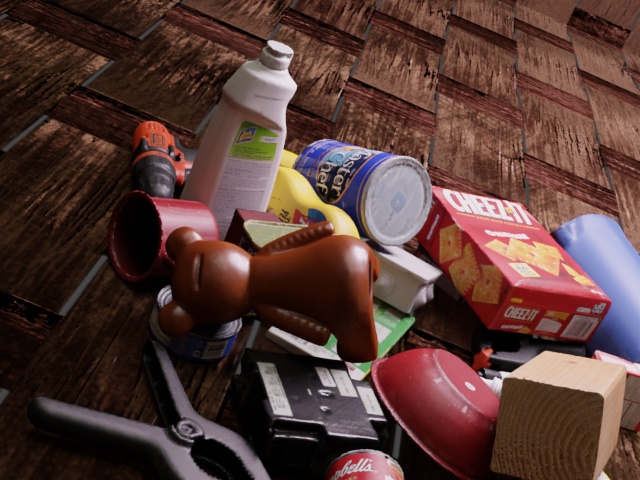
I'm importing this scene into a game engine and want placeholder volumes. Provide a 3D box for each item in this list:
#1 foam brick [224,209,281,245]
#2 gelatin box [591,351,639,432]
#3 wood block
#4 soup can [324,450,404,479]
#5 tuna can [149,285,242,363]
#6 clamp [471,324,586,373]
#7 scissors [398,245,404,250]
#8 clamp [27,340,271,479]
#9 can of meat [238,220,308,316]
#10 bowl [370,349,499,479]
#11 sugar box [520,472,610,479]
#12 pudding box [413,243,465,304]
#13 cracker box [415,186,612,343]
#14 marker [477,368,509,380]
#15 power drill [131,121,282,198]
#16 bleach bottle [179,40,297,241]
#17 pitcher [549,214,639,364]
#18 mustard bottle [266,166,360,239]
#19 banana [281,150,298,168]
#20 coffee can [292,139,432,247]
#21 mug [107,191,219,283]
[{"bbox_3d":[-0.072,0.014,1.149,0.052,0.078,0.051,4,31,-34],"label":"foam brick"},{"bbox_3d":[0.333,0.170,1.198,0.089,0.073,0.030,17,26,-12],"label":"gelatin box"},{"bbox_3d":[0.234,0.167,1.020,0.091,0.090,0.205,9,4,21],"label":"wood block"},{"bbox_3d":[0.037,0.228,0.858,0.068,0.069,0.102,19,28,-10],"label":"soup can"},{"bbox_3d":[-0.121,0.080,1.035,0.086,0.034,0.086,19,27,-10],"label":"tuna can"},{"bbox_3d":[0.224,0.114,1.251,0.171,0.039,0.120,-5,34,-44],"label":"clamp"},{"bbox_3d":[0.064,-0.035,1.417,0.096,0.016,0.201,17,28,-11],"label":"scissors"},{"bbox_3d":[-0.115,0.163,0.887,0.210,0.036,0.164,31,27,11],"label":"clamp"},{"bbox_3d":[-0.044,0.032,1.102,0.101,0.084,0.057,5,32,-34],"label":"can of meat"},{"bbox_3d":[0.125,0.156,1.019,0.162,0.055,0.162,38,17,-14],"label":"bowl"},{"bbox_3d":[0.262,0.280,0.972,0.093,0.048,0.176,6,34,-31],"label":"sugar box"},{"bbox_3d":[0.180,0.031,1.366,0.090,0.039,0.113,39,28,24],"label":"pudding box"},{"bbox_3d":[0.226,0.026,1.288,0.163,0.072,0.214,10,30,-32],"label":"cracker box"},{"bbox_3d":[0.225,0.159,1.190,0.121,0.020,0.020,11,29,-24],"label":"marker"},{"bbox_3d":[-0.134,-0.072,1.276,0.187,0.057,0.184,14,29,-19],"label":"power drill"},{"bbox_3d":[-0.080,-0.094,1.143,0.102,0.251,0.068,0,35,-39],"label":"bleach bottle"},{"bbox_3d":[0.376,0.093,1.331,0.149,0.145,0.243,-1,38,-19],"label":"pitcher"},{"bbox_3d":[-0.008,0.001,1.184,0.058,0.096,0.192,9,24,-45],"label":"mustard bottle"},{"bbox_3d":[-0.042,-0.087,1.407,0.197,0.037,0.069,19,45,-8],"label":"banana"},{"bbox_3d":[0.045,-0.057,1.241,0.102,0.103,0.141,0,12,-39],"label":"coffee can"},{"bbox_3d":[-0.151,0.004,1.088,0.081,0.093,0.117,3,27,-45],"label":"mug"}]
